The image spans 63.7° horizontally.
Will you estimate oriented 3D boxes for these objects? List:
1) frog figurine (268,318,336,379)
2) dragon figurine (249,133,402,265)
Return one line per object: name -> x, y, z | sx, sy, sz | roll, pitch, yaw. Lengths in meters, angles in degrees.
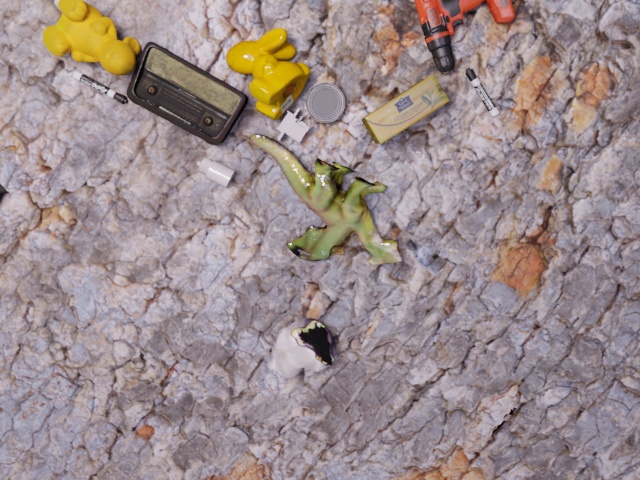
frog figurine -> -0.044, 0.260, 1.201 | 0.137, 0.126, 0.156 | 29, 135, -15
dragon figurine -> 0.003, -0.057, 1.137 | 0.410, 0.124, 0.240 | 22, 107, -4
